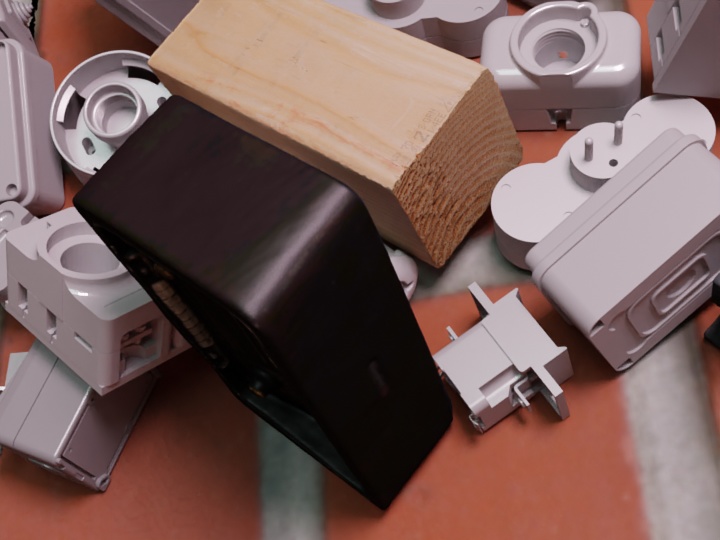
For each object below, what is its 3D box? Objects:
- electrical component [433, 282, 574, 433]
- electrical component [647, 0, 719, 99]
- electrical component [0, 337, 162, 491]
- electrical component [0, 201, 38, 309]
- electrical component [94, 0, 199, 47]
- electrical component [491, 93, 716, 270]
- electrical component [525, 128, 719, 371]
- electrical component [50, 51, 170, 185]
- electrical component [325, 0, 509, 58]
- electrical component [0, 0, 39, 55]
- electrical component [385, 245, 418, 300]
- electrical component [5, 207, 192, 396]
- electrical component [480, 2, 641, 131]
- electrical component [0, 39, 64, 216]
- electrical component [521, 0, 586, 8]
[{"bbox_3d":[0.077,0.052,0.594,0.064,0.042,0.081,-36,60,-1],"label":"electrical component"},{"bbox_3d":[0.247,-0.143,0.597,0.150,0.089,0.061,4,63,-5],"label":"electrical component"},{"bbox_3d":[-0.167,0.071,0.635,0.061,0.061,0.096,16,69,21],"label":"electrical component"},{"bbox_3d":[-0.214,-0.002,0.687,0.078,0.057,0.058,33,75,26],"label":"electrical component"},{"bbox_3d":[-0.145,-0.209,0.740,0.057,0.113,0.078,-30,59,20],"label":"electrical component"},{"bbox_3d":[0.138,-0.059,0.612,0.138,0.073,0.052,-29,61,-4],"label":"electrical component"},{"bbox_3d":[0.153,-0.010,0.573,0.113,0.078,0.057,-42,56,5],"label":"electrical component"},{"bbox_3d":[-0.159,-0.098,0.733,0.099,0.064,0.099,-2,75,7],"label":"electrical component"},{"bbox_3d":[0.025,-0.178,0.706,0.138,0.073,0.052,-2,63,13],"label":"electrical component"},{"bbox_3d":[-0.279,-0.164,0.784,0.096,0.061,0.061,-27,60,0],"label":"electrical component"},{"bbox_3d":[0.000,0.000,0.639,0.048,0.048,0.062,-45,55,-10],"label":"electrical component"},{"bbox_3d":[-0.115,-0.007,0.619,0.089,0.061,0.150,35,43,27],"label":"electrical component"},{"bbox_3d":[0.124,-0.124,0.661,0.095,0.059,0.053,1,64,15],"label":"electrical component"},{"bbox_3d":[-0.249,-0.091,0.721,0.078,0.057,0.113,-8,84,11],"label":"electrical component"},{"bbox_3d":[0.124,-0.210,0.694,0.080,0.080,0.051,32,70,26],"label":"electrical component"}]
